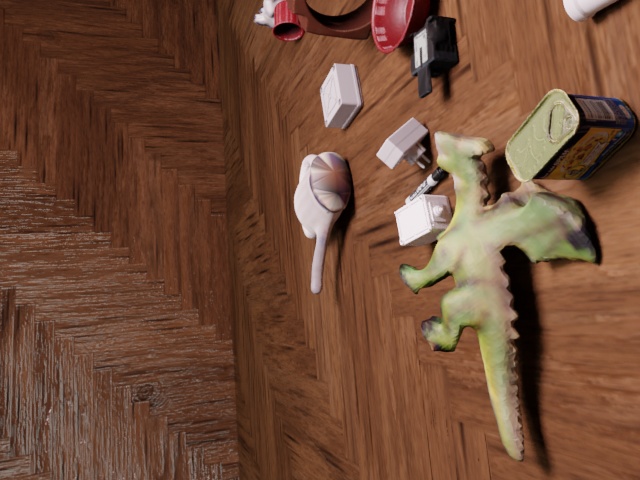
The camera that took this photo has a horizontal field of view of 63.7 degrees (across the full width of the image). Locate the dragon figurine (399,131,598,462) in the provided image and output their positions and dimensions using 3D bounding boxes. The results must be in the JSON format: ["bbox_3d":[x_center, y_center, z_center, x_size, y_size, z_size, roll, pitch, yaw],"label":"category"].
[{"bbox_3d":[0.230,0.039,0.647,0.238,0.122,0.418,-52,51,48],"label":"dragon figurine"}]

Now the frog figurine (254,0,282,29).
[{"bbox_3d":[-0.128,-0.730,1.572,0.123,0.140,0.156,42,137,-1],"label":"frog figurine"}]

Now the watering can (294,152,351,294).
[{"bbox_3d":[0.004,-0.062,1.237,0.220,0.104,0.354,129,137,-59],"label":"watering can"}]
